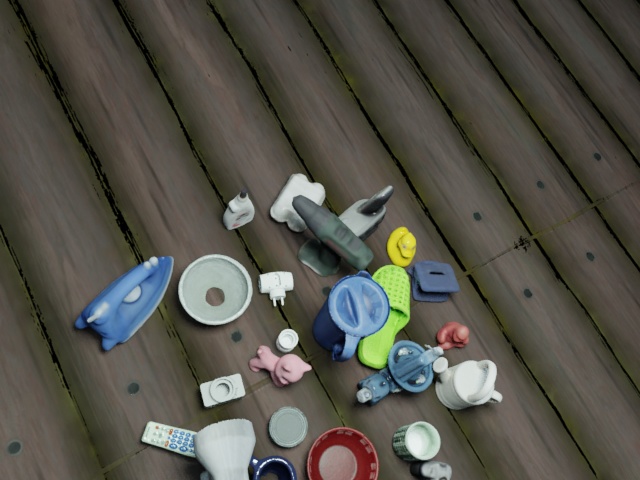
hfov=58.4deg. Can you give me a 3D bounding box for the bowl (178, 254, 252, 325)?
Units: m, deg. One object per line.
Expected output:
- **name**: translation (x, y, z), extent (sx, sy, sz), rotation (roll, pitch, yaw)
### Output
- **bowl**: translation (-0.243, 0.124, 1.331), extent (0.167, 0.074, 0.167), rotation (5, 67, -11)

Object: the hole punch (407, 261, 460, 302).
- **hole punch**: translation (0.289, 0.099, 1.459), extent (0.109, 0.091, 0.101), rotation (3, 68, -12)

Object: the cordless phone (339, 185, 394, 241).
- **cordless phone**: translation (0.109, -0.067, 1.431), extent (0.094, 0.185, 0.148), rotation (43, 66, 6)

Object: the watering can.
- **watering can**: translation (0.341, 0.330, 1.321), extent (0.173, 0.194, 0.101), rotation (7, 67, -10)

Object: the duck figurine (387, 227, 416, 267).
- **duck figurine**: translation (0.220, 0.009, 1.481), extent (0.077, 0.086, 0.104), rotation (6, 67, -11)

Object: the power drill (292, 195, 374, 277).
- **power drill**: translation (0.013, 0.005, 1.366), extent (0.229, 0.208, 0.076), rotation (35, 65, 2)

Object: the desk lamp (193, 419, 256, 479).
- **desk lamp**: translation (-0.179, 0.468, 1.130), extent (0.118, 0.213, 0.203), rotation (-9, 71, -16)

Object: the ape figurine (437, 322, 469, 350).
- **ape figurine**: translation (0.336, 0.235, 1.414), extent (0.078, 0.092, 0.076), rotation (27, 65, -1)

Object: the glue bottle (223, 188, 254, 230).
- **glue bottle**: translation (-0.190, -0.081, 1.372), extent (0.078, 0.173, 0.037), rotation (-30, 77, -22)

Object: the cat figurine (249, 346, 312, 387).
- **cat figurine**: translation (-0.089, 0.280, 1.281), extent (0.128, 0.117, 0.067), rotation (29, 65, 0)

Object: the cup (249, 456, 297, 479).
- **cup**: translation (-0.111, 0.495, 1.201), extent (0.117, 0.095, 0.092), rotation (38, 65, 4)

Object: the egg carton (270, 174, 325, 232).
- **egg carton**: translation (-0.055, -0.095, 1.467), extent (0.107, 0.069, 0.150), rotation (28, 65, -1)

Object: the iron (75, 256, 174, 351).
- **iron**: translation (-0.415, 0.109, 1.259), extent (0.118, 0.141, 0.259), rotation (37, 65, 3)

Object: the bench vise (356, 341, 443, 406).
- **bench vise**: translation (0.188, 0.306, 1.280), extent (0.121, 0.219, 0.208), rotation (42, 65, 6)

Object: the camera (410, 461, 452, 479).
- **camera**: translation (0.214, 0.554, 1.251), extent (0.137, 0.100, 0.143), rotation (12, 66, -8)
